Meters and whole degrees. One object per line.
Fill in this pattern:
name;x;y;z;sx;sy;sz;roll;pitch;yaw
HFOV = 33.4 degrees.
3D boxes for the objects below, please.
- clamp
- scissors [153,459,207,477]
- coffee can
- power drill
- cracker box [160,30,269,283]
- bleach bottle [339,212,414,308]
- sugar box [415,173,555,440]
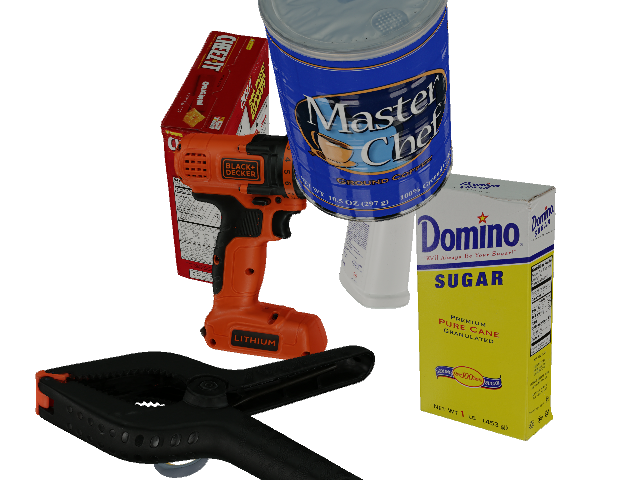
clamp;-0.061;0.097;0.635;0.210;0.036;0.164;9;23;5
scissors;-0.091;0.169;0.988;0.201;0.016;0.096;-12;33;-31
coffee can;0.025;-0.094;0.623;0.103;0.102;0.140;0;-37;9
power drill;-0.031;0.003;0.889;0.185;0.188;0.057;6;15;19
cracker box;-0.106;-0.084;1.119;0.072;0.164;0.214;10;-43;8
bleach bottle;0.076;-0.054;1.242;0.068;0.251;0.103;-2;22;-23
sugar box;0.116;0.045;0.756;0.093;0.176;0.048;10;24;38
